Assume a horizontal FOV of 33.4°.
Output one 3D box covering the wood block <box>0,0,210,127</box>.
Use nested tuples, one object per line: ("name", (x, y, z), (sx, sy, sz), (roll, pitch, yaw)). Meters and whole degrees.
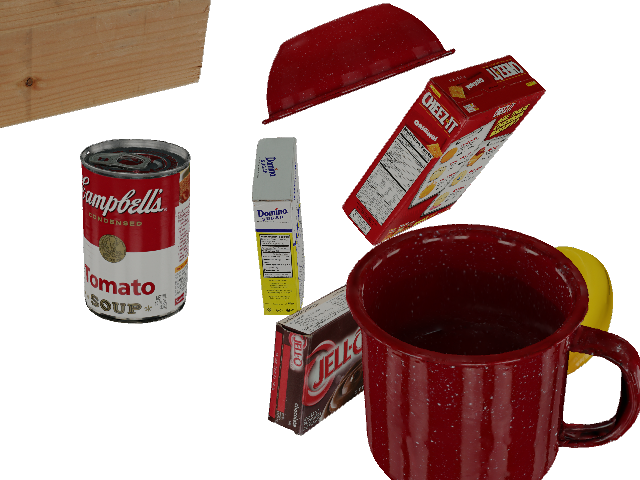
("wood block", (-0.200, -0.162, 0.838), (0.205, 0.091, 0.090), (-19, 50, -34))

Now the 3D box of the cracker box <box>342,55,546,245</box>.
("cracker box", (0.137, -0.105, 1.226), (0.163, 0.072, 0.214), (-24, -24, -45))

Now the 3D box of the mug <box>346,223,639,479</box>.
("mug", (0.070, 0.053, 0.429), (0.117, 0.081, 0.093), (7, 34, 17))

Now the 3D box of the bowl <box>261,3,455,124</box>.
("bowl", (0.020, -0.144, 0.837), (0.162, 0.055, 0.162), (-21, 6, 2))

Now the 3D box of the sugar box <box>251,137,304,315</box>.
("sugar box", (-0.043, -0.012, 1.102), (0.048, 0.093, 0.176), (-2, -44, 4))

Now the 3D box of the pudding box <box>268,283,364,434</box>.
("pudding box", (0.005, 0.093, 0.869), (0.039, 0.090, 0.113), (19, 26, 27))

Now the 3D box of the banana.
("banana", (0.241, 0.057, 1.002), (0.070, 0.037, 0.197), (-27, 25, 18))

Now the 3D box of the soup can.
("soup can", (-0.118, -0.007, 0.682), (0.068, 0.102, 0.068), (4, 23, -2))
